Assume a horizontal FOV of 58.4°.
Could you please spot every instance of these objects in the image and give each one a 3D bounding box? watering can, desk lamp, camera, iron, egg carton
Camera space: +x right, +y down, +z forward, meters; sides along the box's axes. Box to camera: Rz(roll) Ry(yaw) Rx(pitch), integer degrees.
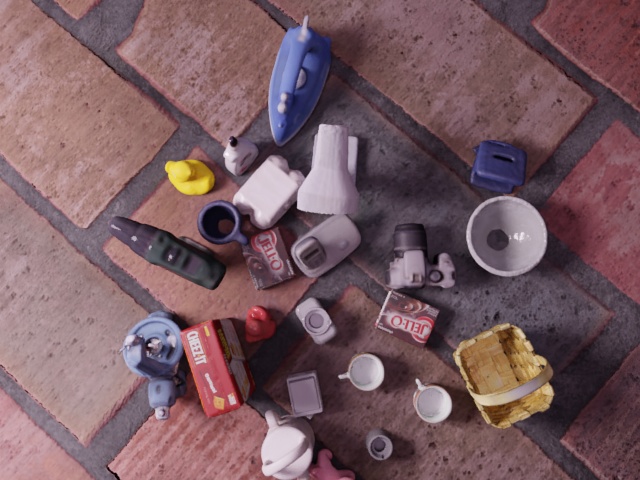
[{"bbox_3d":[-0.057,0.413,1.104,0.173,0.194,0.101,40,86,4],"label":"watering can"},{"bbox_3d":[0.022,-0.138,1.148,0.118,0.213,0.203,4,84,1],"label":"desk lamp"},{"bbox_3d":[0.206,0.034,1.186,0.143,0.101,0.137,-2,84,0],"label":"camera"},{"bbox_3d":[-0.055,-0.335,1.205,0.118,0.141,0.258,15,85,2],"label":"iron"},{"bbox_3d":[-0.105,-0.101,1.218,0.107,0.069,0.150,40,86,4],"label":"egg carton"}]

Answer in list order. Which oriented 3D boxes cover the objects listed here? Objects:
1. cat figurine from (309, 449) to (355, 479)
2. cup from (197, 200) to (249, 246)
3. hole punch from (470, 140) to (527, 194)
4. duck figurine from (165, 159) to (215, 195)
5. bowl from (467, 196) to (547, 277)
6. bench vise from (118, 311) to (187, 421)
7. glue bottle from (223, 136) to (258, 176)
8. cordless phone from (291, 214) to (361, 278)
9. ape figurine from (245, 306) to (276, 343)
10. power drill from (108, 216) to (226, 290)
[{"bbox_3d":[0.033,0.487,1.134,0.128,0.118,0.067,38,86,4],"label":"cat figurine"},{"bbox_3d":[-0.191,-0.024,1.199,0.117,0.095,0.092,35,86,4],"label":"cup"},{"bbox_3d":[0.378,-0.160,1.209,0.108,0.091,0.101,14,85,2],"label":"hole punch"},{"bbox_3d":[-0.279,-0.139,1.215,0.104,0.086,0.077,20,85,3],"label":"duck figurine"},{"bbox_3d":[0.382,-0.005,1.202,0.167,0.075,0.167,0,84,1],"label":"bowl"},{"bbox_3d":[-0.312,0.241,1.111,0.121,0.220,0.207,-26,84,-2],"label":"bench vise"},{"bbox_3d":[-0.168,-0.183,1.175,0.037,0.173,0.078,36,86,4],"label":"glue bottle"},{"bbox_3d":[0.011,0.004,1.149,0.147,0.185,0.094,-40,85,-3],"label":"cordless phone"},{"bbox_3d":[-0.130,0.178,1.180,0.076,0.092,0.078,34,86,4],"label":"ape figurine"},{"bbox_3d":[-0.288,0.028,1.137,0.229,0.208,0.076,26,85,3],"label":"power drill"}]
